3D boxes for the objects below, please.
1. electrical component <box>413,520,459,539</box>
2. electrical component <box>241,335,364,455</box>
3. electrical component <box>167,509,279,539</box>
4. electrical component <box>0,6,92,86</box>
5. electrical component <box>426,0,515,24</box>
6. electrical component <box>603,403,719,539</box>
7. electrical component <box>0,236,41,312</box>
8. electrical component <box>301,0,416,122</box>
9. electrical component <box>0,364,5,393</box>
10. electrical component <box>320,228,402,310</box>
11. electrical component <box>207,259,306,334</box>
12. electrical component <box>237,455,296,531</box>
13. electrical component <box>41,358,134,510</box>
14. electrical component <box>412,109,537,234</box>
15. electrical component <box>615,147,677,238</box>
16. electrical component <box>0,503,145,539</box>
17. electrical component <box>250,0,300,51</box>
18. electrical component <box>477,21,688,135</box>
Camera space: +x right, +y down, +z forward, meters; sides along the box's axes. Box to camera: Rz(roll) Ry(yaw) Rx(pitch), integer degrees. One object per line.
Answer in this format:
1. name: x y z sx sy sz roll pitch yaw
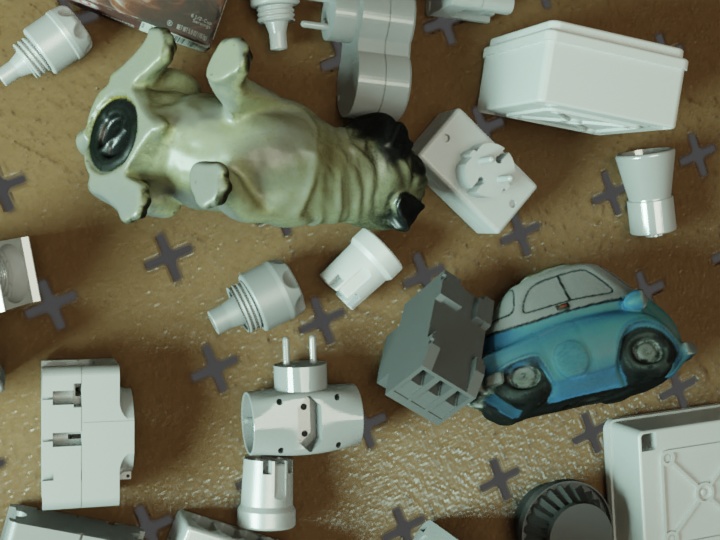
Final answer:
1. electrical component: 0.065 0.230 0.743 0.057 0.113 0.078 36 81 -13
2. electrical component: -0.041 0.084 0.740 0.077 0.043 0.079 -3 93 -18
3. electrical component: -0.095 0.214 0.726 0.083 0.047 0.075 22 85 -17
4. electrical component: -0.203 -0.139 0.685 0.061 0.035 0.035 -38 102 -10
5. electrical component: 0.075 -0.226 0.761 0.056 0.050 0.089 3 91 -19
6. electrical component: 0.249 0.165 0.828 0.109 0.056 0.108 -5 94 -17
7. electrical component: -0.238 0.006 0.660 0.064 0.081 0.042 -9 94 12
8. electrical component: -0.004 -0.173 0.737 0.074 0.052 0.138 3 91 -18
9. electrical component: -0.263 0.068 0.657 0.077 0.066 0.047 -30 101 -14
10. electrical component: 0.000 0.000 0.752 0.046 0.040 0.040 -43 104 -5
11. electrical component: -0.072 0.022 0.728 0.062 0.043 0.043 -26 100 -13
12. electrical component: -0.064 0.152 0.738 0.040 0.040 0.046 3 86 -18
13. electrical component: -0.176 0.104 0.694 0.056 0.050 0.089 0 92 -17
14. electrical component: 0.084 -0.069 0.757 0.083 0.076 0.047 43 80 -15
15. electrical component: 0.221 -0.058 0.819 0.044 0.044 0.065 -12 100 -17
16. electrical component: -0.188 0.191 0.694 0.089 0.050 0.055 16 87 -17
17. electrical component: -0.058 -0.180 0.729 0.035 0.035 0.061 -7 97 -17
18. electrical component: 0.154 -0.132 0.760 0.109 0.109 0.056 8 92 -18
